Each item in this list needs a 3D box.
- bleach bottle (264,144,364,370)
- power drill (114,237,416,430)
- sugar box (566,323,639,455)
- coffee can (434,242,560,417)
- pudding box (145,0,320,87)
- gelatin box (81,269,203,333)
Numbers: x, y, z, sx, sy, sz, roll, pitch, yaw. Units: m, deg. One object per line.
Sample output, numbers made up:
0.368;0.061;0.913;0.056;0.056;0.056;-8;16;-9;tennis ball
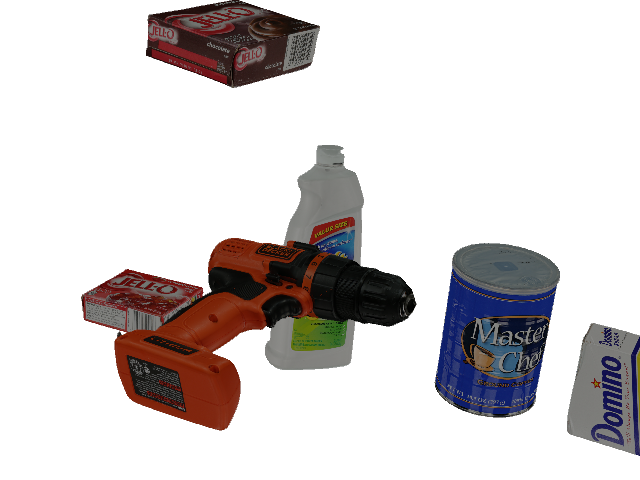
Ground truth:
-0.005;0.018;1.204;0.102;0.251;0.068;-1;16;-17;bleach bottle
-0.045;0.064;0.797;0.185;0.057;0.187;10;31;33;power drill
0.294;0.136;0.862;0.176;0.093;0.048;13;25;20;sugar box
0.172;0.087;1.047;0.103;0.140;0.103;4;24;-2;coffee can
-0.069;-0.159;0.849;0.090;0.039;0.113;24;27;27;pudding box
-0.166;0.058;0.998;0.089;0.030;0.073;13;23;23;gelatin box
